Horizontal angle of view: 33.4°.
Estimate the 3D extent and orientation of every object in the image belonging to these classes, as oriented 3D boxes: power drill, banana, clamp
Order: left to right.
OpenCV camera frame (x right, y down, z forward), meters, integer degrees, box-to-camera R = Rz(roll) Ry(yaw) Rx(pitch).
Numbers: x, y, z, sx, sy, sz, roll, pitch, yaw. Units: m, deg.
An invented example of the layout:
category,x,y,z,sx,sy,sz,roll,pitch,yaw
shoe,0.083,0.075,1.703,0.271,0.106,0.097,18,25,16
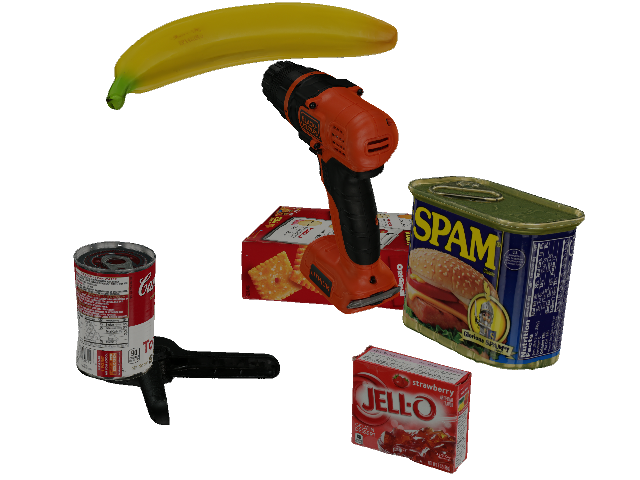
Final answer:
category,x,y,z,sx,sy,sz,roll,pitch,yaw
clamp,-0.170,0.132,1.088,0.210,0.036,0.164,9,17,32
banana,-0.050,-0.123,0.689,0.197,0.070,0.037,-17,-36,-18
power drill,0.007,-0.047,0.888,0.057,0.188,0.185,-19,31,-19

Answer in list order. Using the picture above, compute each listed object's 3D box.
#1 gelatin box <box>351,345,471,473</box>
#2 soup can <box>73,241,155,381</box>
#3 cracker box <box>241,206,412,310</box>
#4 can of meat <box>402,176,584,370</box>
category,x,y,z,sx,sy,sz,roll,pitch,yaw
gelatin box,0.066,0.126,0.798,0.089,0.073,0.030,12,22,29
soup can,-0.175,0.060,0.908,0.068,0.102,0.068,4,19,-1
cracker box,0.039,0.018,1.131,0.214,0.072,0.164,4,15,11
can of meat,0.091,0.016,0.592,0.057,0.084,0.102,-8,20,-33
